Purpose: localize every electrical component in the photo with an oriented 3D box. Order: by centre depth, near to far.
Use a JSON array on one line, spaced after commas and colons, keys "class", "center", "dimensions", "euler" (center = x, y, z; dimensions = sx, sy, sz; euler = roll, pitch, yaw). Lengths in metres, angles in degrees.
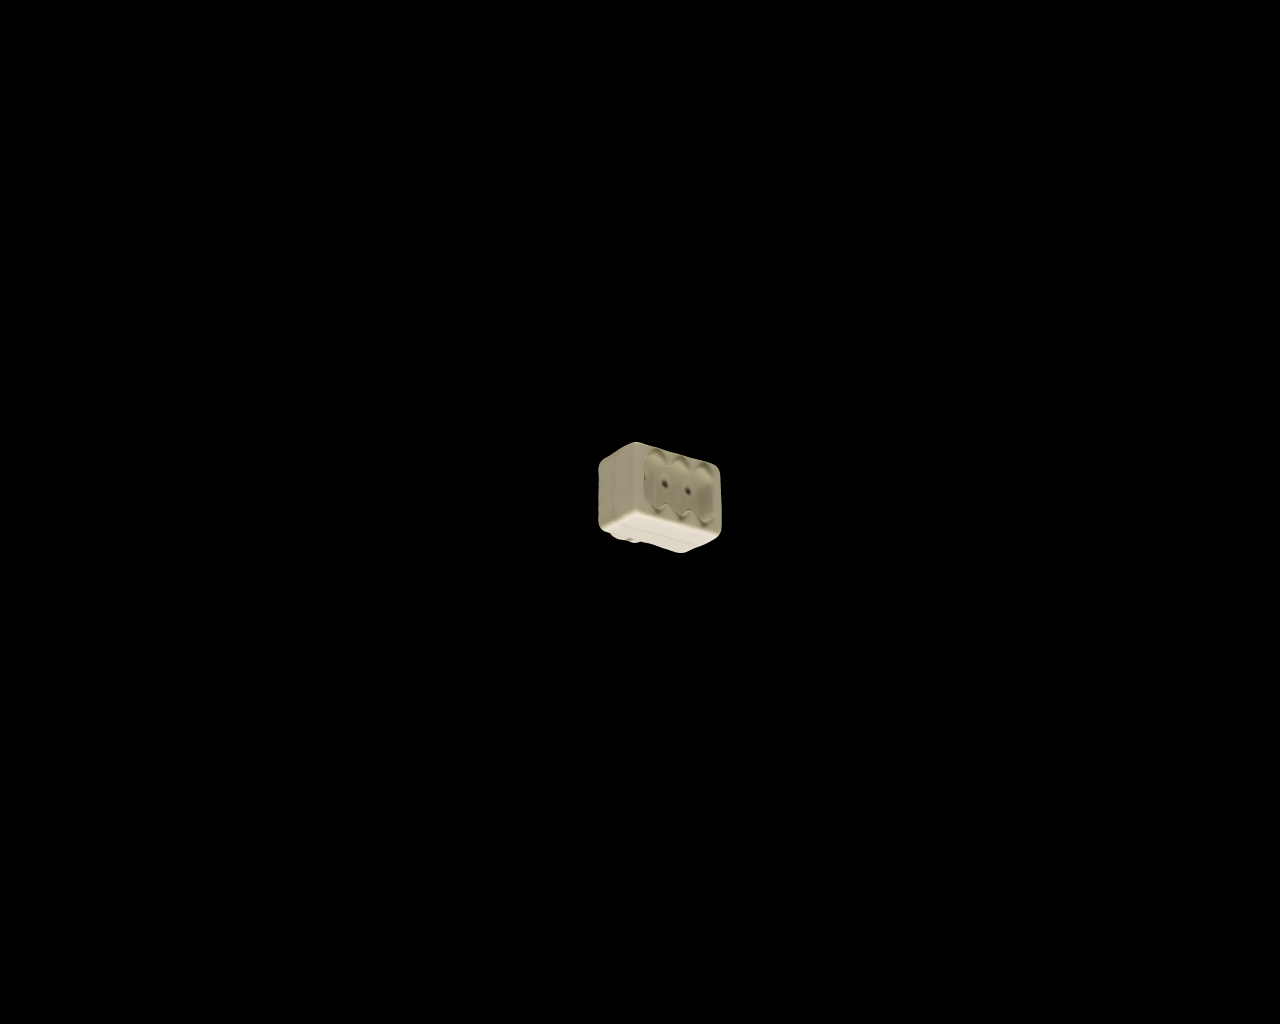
[{"class": "electrical component", "center": [0.001, -0.003, 0.650], "dimensions": [0.066, 0.047, 0.076], "euler": [16, -27, -34]}]
